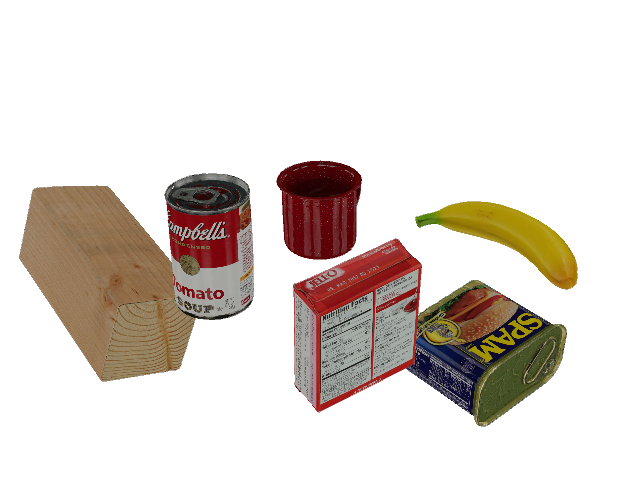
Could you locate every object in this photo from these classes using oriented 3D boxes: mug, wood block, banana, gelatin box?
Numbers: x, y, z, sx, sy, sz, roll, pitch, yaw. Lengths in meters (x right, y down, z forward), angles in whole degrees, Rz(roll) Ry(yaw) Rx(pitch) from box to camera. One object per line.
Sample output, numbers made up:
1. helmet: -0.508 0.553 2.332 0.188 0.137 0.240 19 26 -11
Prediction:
1. mug: 0.006 -0.037 1.189 0.093 0.081 0.117 19 36 31
2. wood block: -0.214 0.036 1.064 0.090 0.091 0.206 -4 35 -39
3. banana: 0.184 -0.001 1.037 0.069 0.037 0.198 -39 38 -23
4. gelatin box: 0.021 0.050 0.629 0.073 0.089 0.030 -24 46 -24

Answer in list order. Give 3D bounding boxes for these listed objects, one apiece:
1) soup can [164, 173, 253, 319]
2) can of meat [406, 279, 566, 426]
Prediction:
1. soup can: -0.090 0.005 0.873 0.068 0.102 0.068 0 30 0
2. can of meat: 0.123 0.083 0.820 0.101 0.057 0.084 -27 44 -33
